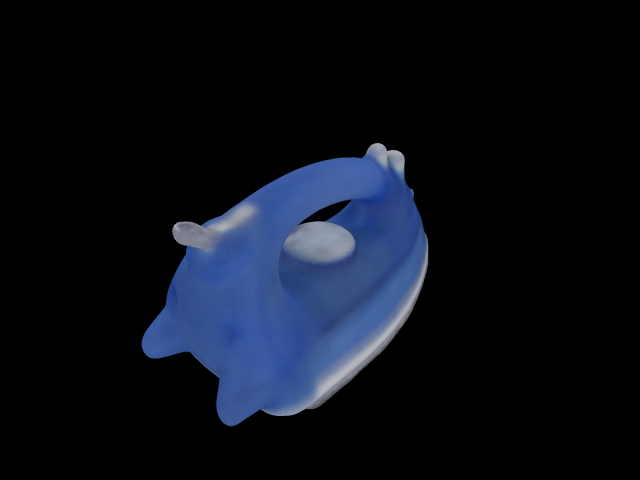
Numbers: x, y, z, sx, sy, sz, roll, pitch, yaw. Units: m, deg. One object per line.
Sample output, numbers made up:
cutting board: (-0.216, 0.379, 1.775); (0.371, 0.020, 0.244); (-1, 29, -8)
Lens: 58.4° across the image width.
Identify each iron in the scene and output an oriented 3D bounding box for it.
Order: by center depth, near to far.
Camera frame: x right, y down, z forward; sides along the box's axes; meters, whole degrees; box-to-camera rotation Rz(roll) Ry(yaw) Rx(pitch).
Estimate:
iron: (0.004, 0.001, 0.400); (0.118, 0.141, 0.259); (27, 44, 33)
